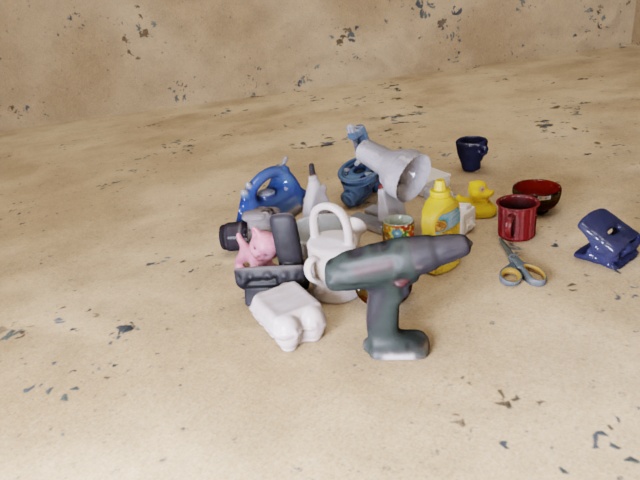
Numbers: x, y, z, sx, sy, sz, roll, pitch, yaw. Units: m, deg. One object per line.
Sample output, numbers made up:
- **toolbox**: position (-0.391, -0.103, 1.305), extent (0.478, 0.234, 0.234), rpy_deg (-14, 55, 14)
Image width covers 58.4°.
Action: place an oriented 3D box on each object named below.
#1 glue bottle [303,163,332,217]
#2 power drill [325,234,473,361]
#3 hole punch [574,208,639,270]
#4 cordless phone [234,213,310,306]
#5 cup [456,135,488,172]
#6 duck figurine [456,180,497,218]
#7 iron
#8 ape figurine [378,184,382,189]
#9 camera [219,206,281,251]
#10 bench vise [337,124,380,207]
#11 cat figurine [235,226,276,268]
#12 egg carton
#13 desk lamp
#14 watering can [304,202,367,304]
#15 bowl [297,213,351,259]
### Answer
- **glue bottle**: position (-0.010, -0.104, 1.392), extent (0.078, 0.173, 0.037), rpy_deg (-23, 30, -31)
- **power drill**: position (0.126, 0.088, 0.917), extent (0.229, 0.209, 0.075), rpy_deg (-3, 26, 8)
- **hole punch**: position (0.576, -0.005, 1.141), extent (0.109, 0.091, 0.100), rpy_deg (-25, 31, -33)
- **cordless phone**: position (-0.098, 0.031, 1.117), extent (0.147, 0.185, 0.094), rpy_deg (-5, 26, 4)
- **cup**: position (0.450, -0.245, 1.668), extent (0.092, 0.095, 0.117), rpy_deg (-16, 27, -19)
- **duck figurine**: position (0.381, -0.105, 1.403), extent (0.104, 0.086, 0.078), rpy_deg (11, 31, 33)
- **iron**: position (-0.144, -0.116, 1.485), extent (0.118, 0.141, 0.259), rpy_deg (10, 30, 31)
- **ape figurine**: position (0.195, -0.154, 1.540), extent (0.077, 0.092, 0.076), rpy_deg (4, 28, 22)
- **camera**: position (-0.164, -0.027, 1.352), extent (0.136, 0.101, 0.143), rpy_deg (-4, 26, 5)
- **bench vise**: position (0.118, -0.219, 1.547), extent (0.121, 0.220, 0.208), rpy_deg (6, 28, 24)
- **cat figurine**: position (-0.134, 0.018, 1.231), extent (0.127, 0.118, 0.067), rpy_deg (15, 33, 38)
- **egg carton**: position (-0.056, 0.134, 1.027), extent (0.107, 0.069, 0.149), rpy_deg (-19, 28, -25)
- **desk lamp**: position (0.157, -0.125, 1.349), extent (0.118, 0.214, 0.202), rpy_deg (-26, 32, -35)
- **watering can**: position (0.028, 0.013, 1.113), extent (0.100, 0.194, 0.173), rpy_deg (2, 27, 17)
- **bowl**: position (0.012, 0.005, 1.274), extent (0.167, 0.075, 0.167), rpy_deg (-5, 26, 3)
